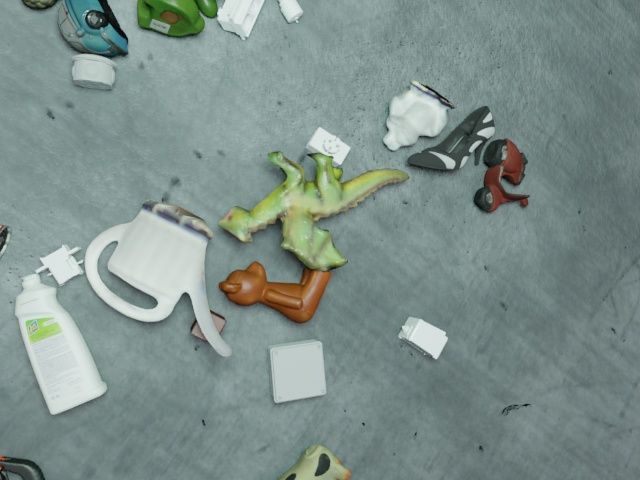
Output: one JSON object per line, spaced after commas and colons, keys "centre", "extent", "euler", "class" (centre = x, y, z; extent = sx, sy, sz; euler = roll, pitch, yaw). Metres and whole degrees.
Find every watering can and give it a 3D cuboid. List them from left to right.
{"centre": [-0.276, 0.057, 0.973], "extent": [0.349, 0.103, 0.226], "euler": [25, 79, 10], "class": "watering can"}

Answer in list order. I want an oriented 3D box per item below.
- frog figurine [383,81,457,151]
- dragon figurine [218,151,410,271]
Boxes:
{"centre": [0.214, -0.273, 1.179], "extent": [0.136, 0.125, 0.157], "euler": [24, 116, -21], "class": "frog figurine"}
{"centre": [0.003, -0.053, 1.047], "extent": [0.410, 0.120, 0.246], "euler": [2, 72, -12], "class": "dragon figurine"}
